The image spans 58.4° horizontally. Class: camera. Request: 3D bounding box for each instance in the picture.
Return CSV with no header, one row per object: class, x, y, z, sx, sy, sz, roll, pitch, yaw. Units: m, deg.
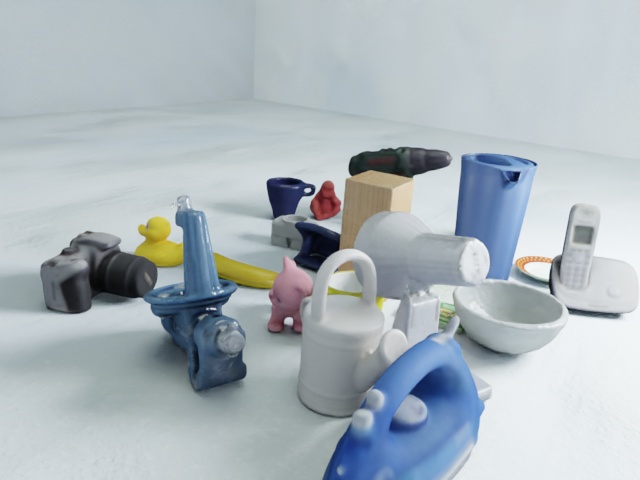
camera,-0.340,0.047,0.907,0.136,0.101,0.143,10,21,16

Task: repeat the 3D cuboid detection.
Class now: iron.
iron,0.080,0.177,0.578,0.118,0.141,0.259,18,24,33

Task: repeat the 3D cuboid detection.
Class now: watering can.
watering can,0.034,0.105,0.687,0.172,0.194,0.101,15,23,28

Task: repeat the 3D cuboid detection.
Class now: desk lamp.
desk lamp,0.137,0.080,0.749,0.118,0.214,0.202,-10,24,-34

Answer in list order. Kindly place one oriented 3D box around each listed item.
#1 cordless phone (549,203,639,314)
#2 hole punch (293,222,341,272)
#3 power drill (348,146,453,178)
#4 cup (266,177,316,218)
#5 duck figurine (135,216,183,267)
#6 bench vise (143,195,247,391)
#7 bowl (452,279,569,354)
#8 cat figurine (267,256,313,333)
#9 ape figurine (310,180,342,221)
cordless phone,0.483,0.033,0.993,0.147,0.185,0.094,5,20,3
hole punch,0.010,0.004,1.112,0.108,0.091,0.101,17,24,32
power drill,0.173,-0.112,1.293,0.229,0.208,0.076,11,21,19
cup,-0.070,-0.095,1.362,0.118,0.095,0.091,3,20,-4
duck figurine,-0.296,-0.001,1.071,0.104,0.086,0.077,9,20,12
bench vise,-0.141,0.062,0.733,0.206,0.220,0.122,19,25,36
bowl,0.279,0.124,0.862,0.167,0.075,0.167,4,20,-1
cat figurine,-0.043,0.075,0.866,0.067,0.118,0.127,3,20,-3
ape figurine,0.015,-0.100,1.398,0.078,0.092,0.076,4,20,-1
